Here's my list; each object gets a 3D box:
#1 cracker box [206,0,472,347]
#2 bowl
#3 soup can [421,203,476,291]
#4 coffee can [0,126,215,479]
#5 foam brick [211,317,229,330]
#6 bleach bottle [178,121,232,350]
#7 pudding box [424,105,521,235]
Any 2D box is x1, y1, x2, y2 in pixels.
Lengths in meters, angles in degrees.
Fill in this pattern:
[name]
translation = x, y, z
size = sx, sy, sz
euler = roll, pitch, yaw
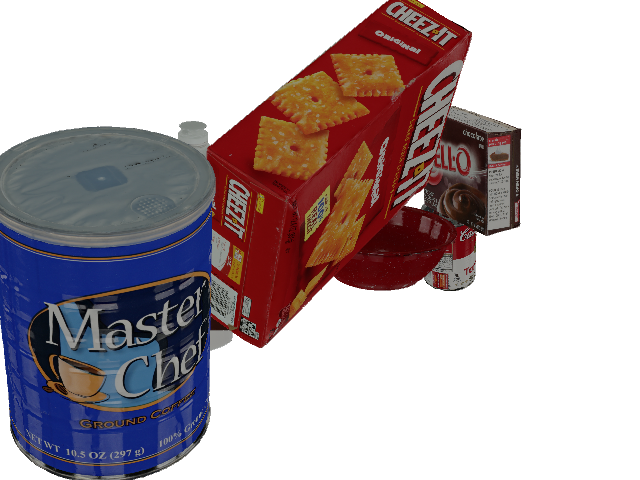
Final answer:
[cracker box]
translation = 0.009, -0.048, 0.737
size = 0.072, 0.164, 0.213
euler = 34, 54, 17
[bowl]
translation = 0.059, 0.010, 1.104
size = 0.162, 0.055, 0.162
euler = 2, 19, -1
[soup can]
translation = 0.159, 0.004, 1.325
size = 0.068, 0.102, 0.068
euler = -4, 35, 2
[coffee can]
translation = -0.103, 0.030, 0.515
size = 0.103, 0.140, 0.103
euler = 3, 31, -2
[foam brick]
translation = -0.081, 0.031, 0.907
size = 0.053, 0.078, 0.051
euler = -1, 15, -19
[bleach bottle]
translation = -0.140, -0.008, 1.154
size = 0.067, 0.251, 0.103
euler = -17, 31, -34
[pudding box]
translation = 0.129, -0.063, 0.925
size = 0.039, 0.090, 0.114
euler = -12, 20, -23
